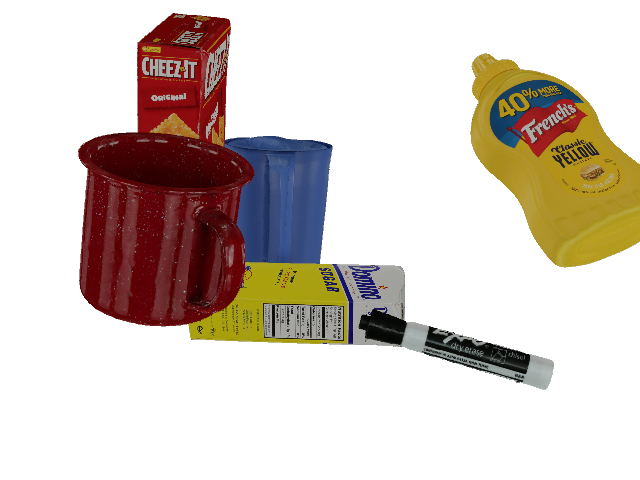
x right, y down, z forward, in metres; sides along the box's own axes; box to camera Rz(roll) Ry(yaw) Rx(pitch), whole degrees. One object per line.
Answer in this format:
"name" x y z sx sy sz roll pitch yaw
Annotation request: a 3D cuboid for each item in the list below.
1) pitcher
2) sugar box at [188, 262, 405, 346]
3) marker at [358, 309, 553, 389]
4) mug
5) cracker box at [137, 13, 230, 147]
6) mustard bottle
"pitcher" -0.057 -0.004 1.310 0.145 0.243 0.148 12 15 39
"sugar box" -0.017 0.051 0.895 0.176 0.048 0.093 -1 18 5
"marker" 0.083 0.066 0.658 0.121 0.020 0.020 16 1 4
"mug" -0.079 -0.002 0.572 0.093 0.081 0.117 -11 30 -43
"cracker box" -0.137 -0.111 1.092 0.072 0.214 0.164 5 22 2
"mustard bottle" 0.169 -0.073 0.803 0.096 0.192 0.058 -21 -33 -14
